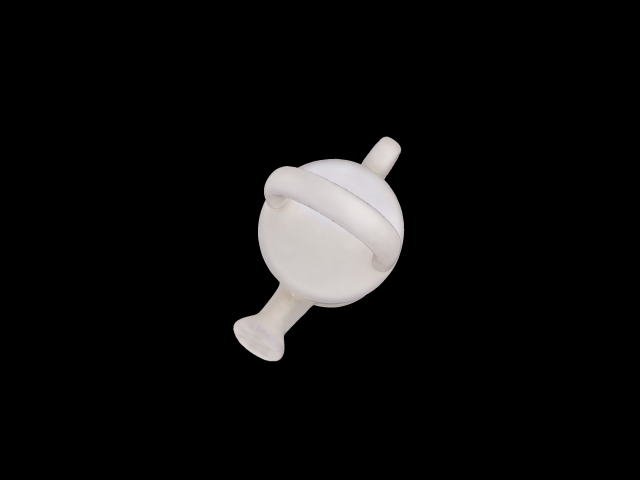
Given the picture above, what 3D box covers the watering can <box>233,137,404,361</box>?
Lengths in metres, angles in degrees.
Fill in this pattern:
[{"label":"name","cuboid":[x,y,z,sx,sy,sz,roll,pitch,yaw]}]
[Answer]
[{"label":"watering can","cuboid":[0.006,0.003,0.400,0.101,0.194,0.173,11,82,2]}]
